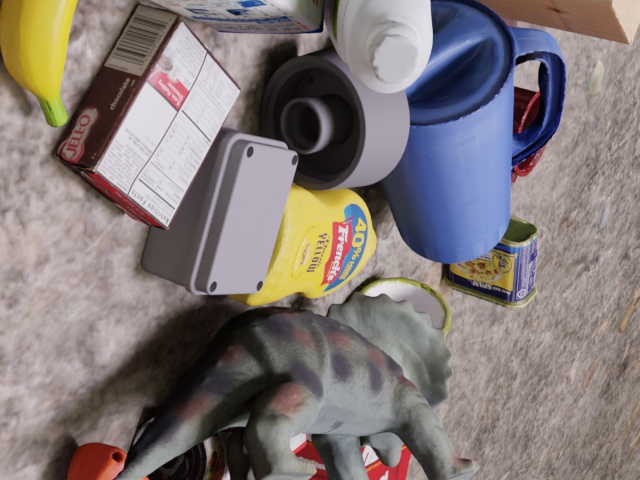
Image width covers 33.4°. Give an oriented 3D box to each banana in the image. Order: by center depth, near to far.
[{"bbox_3d":[-0.129,-0.162,0.575,0.069,0.037,0.198,31,81,-79],"label":"banana"}]

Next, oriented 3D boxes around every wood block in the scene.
[{"bbox_3d":[0.156,-0.231,0.850,0.090,0.206,0.090,23,87,-62],"label":"wood block"}]

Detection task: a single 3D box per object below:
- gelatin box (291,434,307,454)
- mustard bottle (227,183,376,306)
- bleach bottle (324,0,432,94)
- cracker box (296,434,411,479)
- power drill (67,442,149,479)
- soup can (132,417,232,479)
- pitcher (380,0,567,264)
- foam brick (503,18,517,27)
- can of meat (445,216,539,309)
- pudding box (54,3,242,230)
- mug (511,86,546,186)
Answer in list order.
[{"bbox_3d":[-0.041,0.156,0.934,0.073,0.030,0.089,-29,132,-49],"label":"gelatin box"},{"bbox_3d":[-0.005,0.001,0.869,0.191,0.058,0.096,0,111,-61],"label":"mustard bottle"},{"bbox_3d":[0.034,-0.152,0.691,0.251,0.068,0.102,-96,-173,-60],"label":"bleach bottle"},{"bbox_3d":[0.026,0.254,1.072,0.163,0.072,0.214,-11,116,-59],"label":"cracker box"},{"bbox_3d":[-0.175,0.223,0.677,0.184,0.057,0.187,57,49,-26],"label":"power drill"},{"bbox_3d":[-0.088,0.166,0.817,0.102,0.069,0.068,16,93,-63],"label":"soup can"},{"bbox_3d":[0.114,-0.084,0.909,0.145,0.149,0.243,-54,153,-19],"label":"pitcher"},{"bbox_3d":[0.137,-0.220,0.963,0.078,0.051,0.053,0,99,-44],"label":"foam brick"},{"bbox_3d":[0.191,0.017,1.183,0.057,0.102,0.084,-38,136,-43],"label":"can of meat"},{"bbox_3d":[-0.104,-0.075,0.667,0.113,0.039,0.090,-62,150,-12],"label":"pudding box"},{"bbox_3d":[0.185,-0.110,1.110,0.093,0.082,0.117,-36,137,-47],"label":"mug"}]
